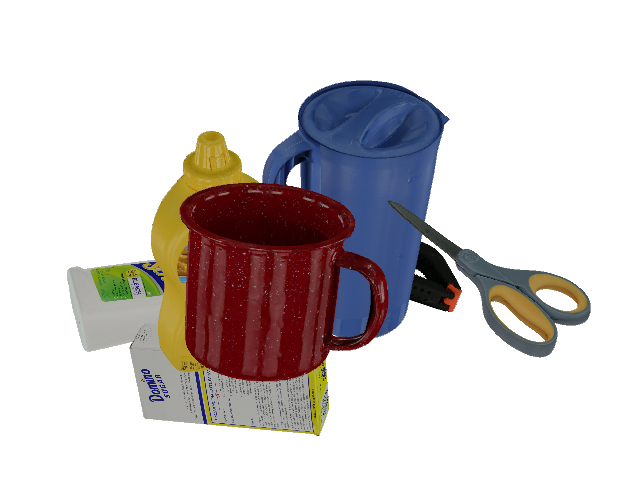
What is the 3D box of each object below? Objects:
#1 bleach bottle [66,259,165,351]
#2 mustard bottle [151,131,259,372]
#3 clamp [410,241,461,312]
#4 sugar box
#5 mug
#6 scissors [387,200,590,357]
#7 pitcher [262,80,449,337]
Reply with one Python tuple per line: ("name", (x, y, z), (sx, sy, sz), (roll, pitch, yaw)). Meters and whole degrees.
("bleach bottle", (-0.149, 0.054, 1.195), (0.250, 0.068, 0.103), (-11, 36, -16))
("mustard bottle", (-0.076, 0.005, 0.784), (0.096, 0.192, 0.058), (-20, 43, -25))
("clamp", (0.071, 0.016, 1.247), (0.164, 0.036, 0.210), (-21, 51, -39))
("sugar box", (-0.083, 0.129, 0.998), (0.176, 0.093, 0.048), (6, 35, 13))
("mug", (-0.020, 0.025, 0.573), (0.117, 0.081, 0.093), (12, 24, 15))
("scissors", (0.141, 0.018, 0.869), (0.096, 0.016, 0.202), (-12, 43, -22))
("pitcher", (0.032, -0.020, 1.036), (0.149, 0.243, 0.145), (12, 39, 11))
